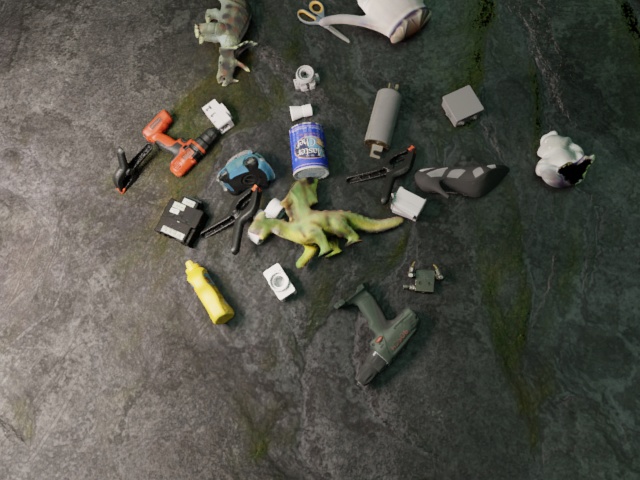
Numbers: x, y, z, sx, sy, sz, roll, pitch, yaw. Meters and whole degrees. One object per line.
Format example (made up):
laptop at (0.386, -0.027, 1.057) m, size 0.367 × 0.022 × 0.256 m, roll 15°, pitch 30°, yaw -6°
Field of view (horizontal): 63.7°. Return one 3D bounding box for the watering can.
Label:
watering can at (0.189, -0.690, 1.574) m, size 0.349 × 0.102 × 0.226 m, roll -35°, pitch 75°, yaw -6°

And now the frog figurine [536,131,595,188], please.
frog figurine at (0.652, -0.221, 1.416) m, size 0.137 × 0.120 × 0.163 m, roll -33°, pitch 39°, yaw 4°

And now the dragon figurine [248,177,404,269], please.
dragon figurine at (0.004, -0.071, 1.405) m, size 0.413 × 0.120 × 0.245 m, roll -22°, pitch 76°, yaw -19°
